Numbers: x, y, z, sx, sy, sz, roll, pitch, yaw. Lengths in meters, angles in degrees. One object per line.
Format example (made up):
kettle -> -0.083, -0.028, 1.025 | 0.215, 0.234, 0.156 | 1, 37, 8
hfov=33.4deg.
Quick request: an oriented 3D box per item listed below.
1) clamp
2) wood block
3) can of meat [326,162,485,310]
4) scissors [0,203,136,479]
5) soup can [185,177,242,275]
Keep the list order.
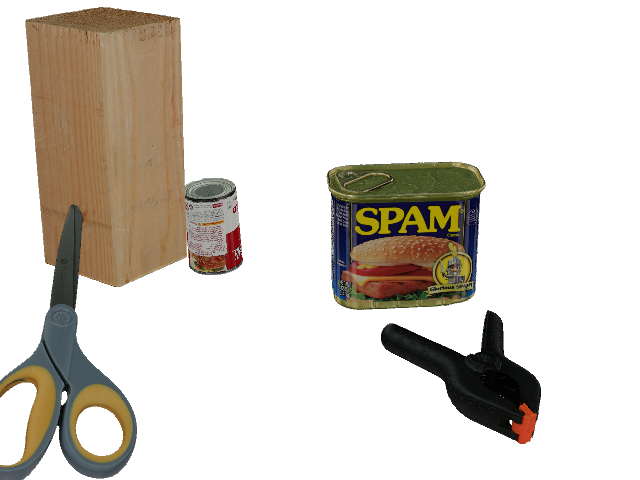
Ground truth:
clamp -> 0.144, 0.111, 0.927 | 0.120, 0.039, 0.172 | -16, 36, -25
wood block -> -0.174, -0.080, 0.879 | 0.091, 0.206, 0.090 | 15, 25, 31
can of meat -> 0.056, -0.003, 0.712 | 0.102, 0.084, 0.057 | -2, 24, -3
scissors -> -0.138, 0.061, 0.636 | 0.096, 0.201, 0.016 | 19, -44, -3
soup can -> -0.133, -0.018, 1.310 | 0.068, 0.102, 0.068 | -3, 26, 1
